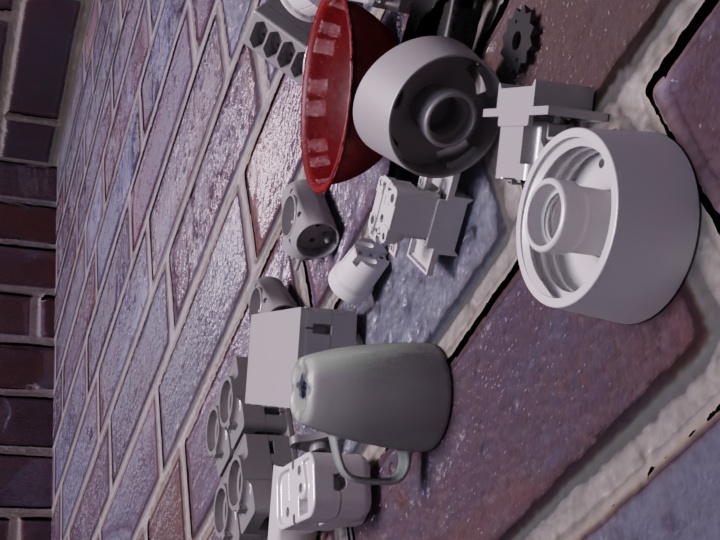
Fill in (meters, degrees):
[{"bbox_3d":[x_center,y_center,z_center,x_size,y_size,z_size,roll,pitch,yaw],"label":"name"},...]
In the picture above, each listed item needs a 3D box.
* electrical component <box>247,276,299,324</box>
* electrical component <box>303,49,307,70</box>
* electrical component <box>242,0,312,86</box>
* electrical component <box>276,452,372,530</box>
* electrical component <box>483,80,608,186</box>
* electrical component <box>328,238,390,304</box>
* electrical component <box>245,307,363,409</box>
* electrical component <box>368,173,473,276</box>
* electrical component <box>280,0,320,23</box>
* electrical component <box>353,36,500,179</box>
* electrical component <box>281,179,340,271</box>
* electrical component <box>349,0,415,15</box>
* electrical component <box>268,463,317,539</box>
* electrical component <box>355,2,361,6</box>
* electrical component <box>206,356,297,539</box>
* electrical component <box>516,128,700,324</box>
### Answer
[{"bbox_3d":[-0.093,0.057,1.132,0.077,0.044,0.079,-130,51,-61],"label":"electrical component"},{"bbox_3d":[-0.021,-0.191,1.006,0.066,0.055,0.048,-106,31,-44],"label":"electrical component"},{"bbox_3d":[-0.064,-0.246,1.118,0.075,0.083,0.047,-51,-4,-41],"label":"electrical component"},{"bbox_3d":[-0.029,0.190,0.916,0.095,0.059,0.053,138,134,-58],"label":"electrical component"},{"bbox_3d":[0.112,-0.083,0.668,0.081,0.042,0.063,-163,77,-68],"label":"electrical component"},{"bbox_3d":[0.000,0.000,0.926,0.046,0.040,0.040,-54,36,41],"label":"electrical component"},{"bbox_3d":[-0.054,0.084,1.003,0.150,0.062,0.089,168,107,-67],"label":"electrical component"},{"bbox_3d":[0.043,-0.042,0.798,0.042,0.064,0.081,-132,52,-60],"label":"electrical component"},{"bbox_3d":[-0.038,-0.284,1.045,0.051,0.080,0.080,8,91,63],"label":"electrical component"},{"bbox_3d":[0.050,-0.114,0.758,0.064,0.099,0.099,49,129,54],"label":"electrical component"},{"bbox_3d":[-0.055,-0.036,1.064,0.077,0.044,0.079,-111,35,-49],"label":"electrical component"},{"bbox_3d":[0.015,-0.242,0.904,0.081,0.064,0.042,-22,-53,-67],"label":"electrical component"},{"bbox_3d":[-0.056,0.222,0.996,0.079,0.043,0.077,171,104,-67],"label":"electrical component"},{"bbox_3d":[-0.004,-0.204,0.955,0.055,0.047,0.055,-50,3,4],"label":"electrical component"},{"bbox_3d":[-0.114,0.195,1.125,0.105,0.060,0.186,118,150,-42],"label":"electrical component"},{"bbox_3d":[0.126,-0.027,0.590,0.108,0.060,0.108,-174,90,-68],"label":"electrical component"}]
